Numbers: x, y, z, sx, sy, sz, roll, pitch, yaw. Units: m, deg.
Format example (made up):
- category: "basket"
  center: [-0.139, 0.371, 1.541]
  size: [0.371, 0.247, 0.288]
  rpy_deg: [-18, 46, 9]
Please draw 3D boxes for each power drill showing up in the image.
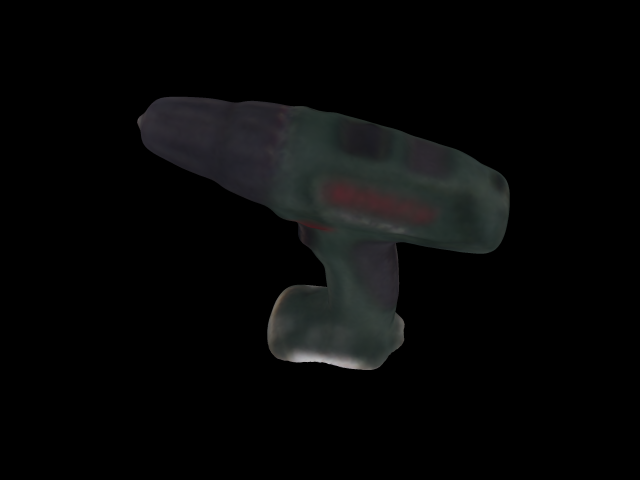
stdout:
- category: "power drill"
  center: [0.004, 0.001, 0.400]
  size: [0.229, 0.208, 0.075]
  rpy_deg: [4, 46, 4]
